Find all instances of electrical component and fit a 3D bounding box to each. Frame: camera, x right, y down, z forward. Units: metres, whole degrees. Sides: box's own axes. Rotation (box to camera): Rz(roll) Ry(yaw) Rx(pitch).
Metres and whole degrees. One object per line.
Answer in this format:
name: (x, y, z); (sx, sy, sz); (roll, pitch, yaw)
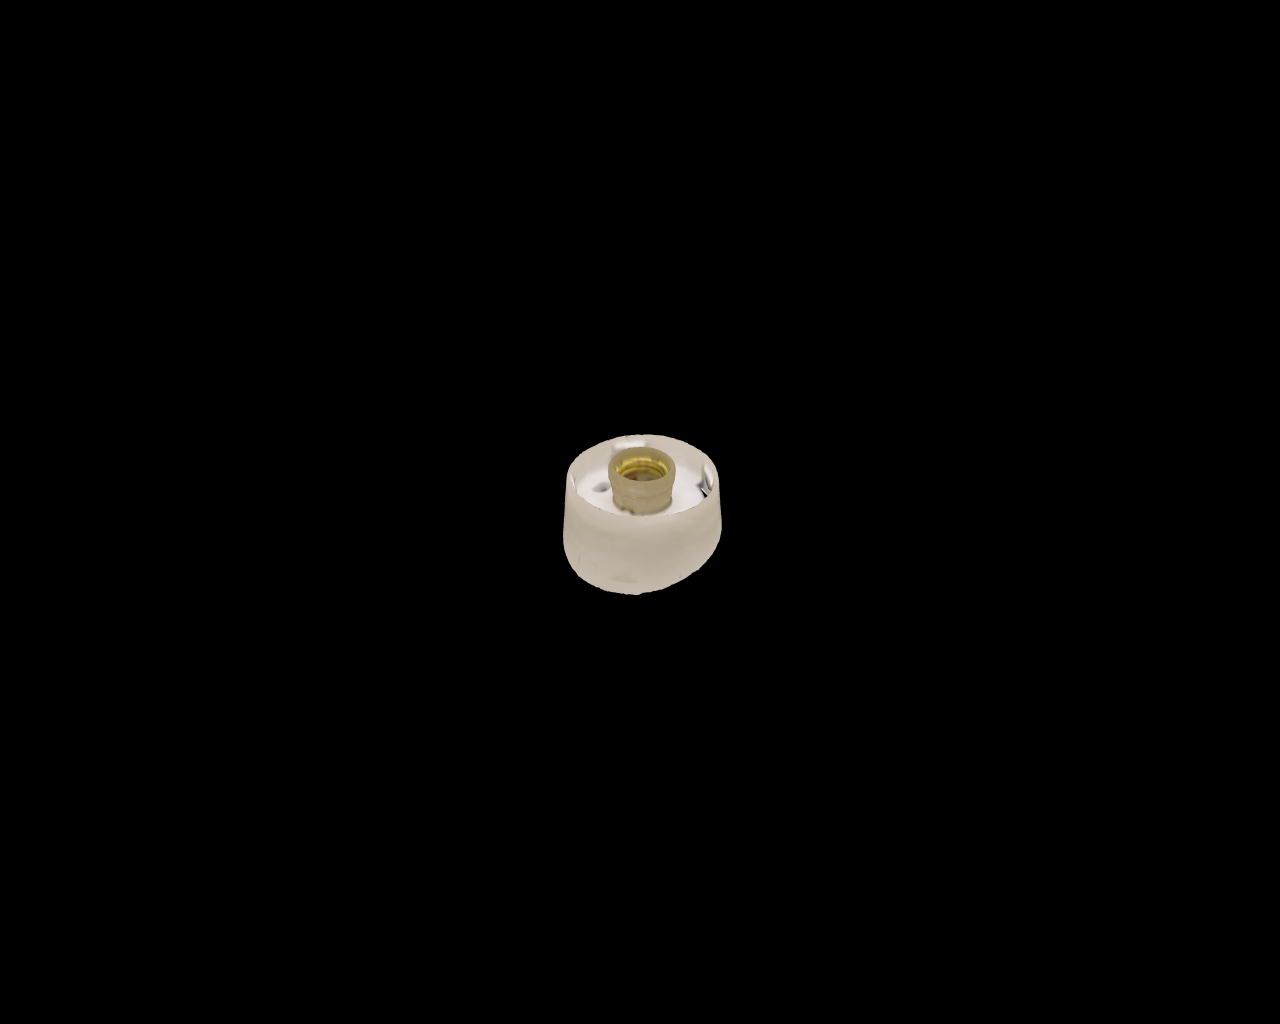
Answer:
electrical component: (0.001, -0.003, 0.650); (0.099, 0.064, 0.099); (0, 36, 0)
